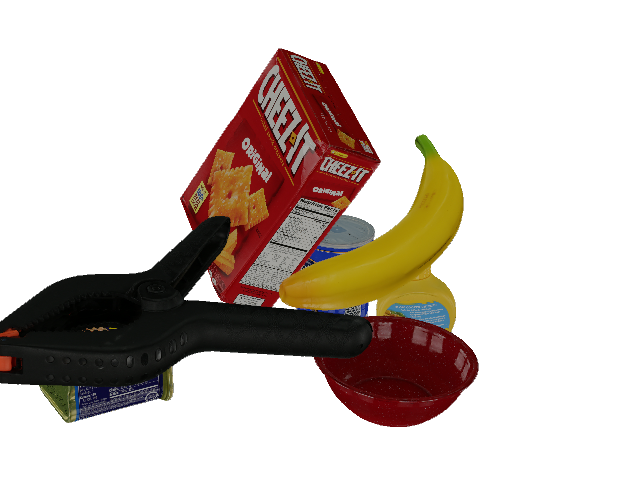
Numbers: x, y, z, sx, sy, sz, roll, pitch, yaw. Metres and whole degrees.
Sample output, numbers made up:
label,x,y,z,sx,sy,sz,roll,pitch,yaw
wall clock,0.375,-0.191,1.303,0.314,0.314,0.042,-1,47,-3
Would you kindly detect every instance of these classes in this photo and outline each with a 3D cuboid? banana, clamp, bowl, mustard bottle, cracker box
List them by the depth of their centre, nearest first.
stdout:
label,x,y,z,sx,sy,sz,roll,pitch,yaw
clamp,-0.097,0.038,0.625,0.209,0.036,0.165,-10,30,-29
banana,0.050,-0.002,0.750,0.070,0.037,0.197,28,48,19
bowl,0.072,0.135,1.051,0.162,0.055,0.162,3,25,-2
cracker box,-0.050,-0.060,1.085,0.072,0.214,0.164,13,36,-36
mustard bottle,0.116,0.098,1.294,0.096,0.192,0.058,-3,21,5

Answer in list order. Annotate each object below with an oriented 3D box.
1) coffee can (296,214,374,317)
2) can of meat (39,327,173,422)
label,x,y,z,sx,sy,sz,roll,pitch,yaw
coffee can,0.019,0.047,1.473,0.103,0.140,0.103,2,24,-1
can of meat,-0.177,0.098,0.850,0.083,0.057,0.102,-12,22,-29
